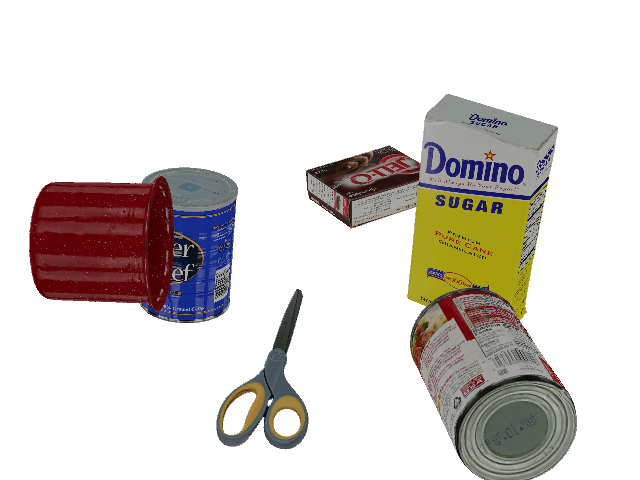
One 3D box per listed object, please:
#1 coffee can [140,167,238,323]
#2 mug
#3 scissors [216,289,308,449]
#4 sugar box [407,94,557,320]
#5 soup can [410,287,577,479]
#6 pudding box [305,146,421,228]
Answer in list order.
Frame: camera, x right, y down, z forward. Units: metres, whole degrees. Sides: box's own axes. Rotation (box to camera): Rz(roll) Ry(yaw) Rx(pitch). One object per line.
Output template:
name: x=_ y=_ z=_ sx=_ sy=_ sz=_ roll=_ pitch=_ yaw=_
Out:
coffee can: x=-0.145 y=0.004 z=1.162 sx=0.103 sy=0.140 sz=0.103 roll=5 pitch=26 yaw=-3
mug: x=-0.148 y=0.001 z=0.745 sx=0.081 sy=0.093 sz=0.117 roll=2 pitch=2 yaw=3
scissors: x=-0.030 y=0.131 z=1.062 sx=0.096 sy=0.016 sz=0.201 roll=21 pitch=50 yaw=20
sugar box: x=0.121 y=-0.017 z=0.826 sx=0.093 sy=0.176 sz=0.048 roll=21 pitch=42 yaw=25
soup can: x=0.095 y=0.079 z=0.598 sx=0.068 sy=0.068 sz=0.102 roll=0 pitch=24 yaw=-10
pudding box: x=0.054 y=-0.059 z=1.136 sx=0.113 sy=0.039 sz=0.090 roll=-20 pitch=32 yaw=-24
